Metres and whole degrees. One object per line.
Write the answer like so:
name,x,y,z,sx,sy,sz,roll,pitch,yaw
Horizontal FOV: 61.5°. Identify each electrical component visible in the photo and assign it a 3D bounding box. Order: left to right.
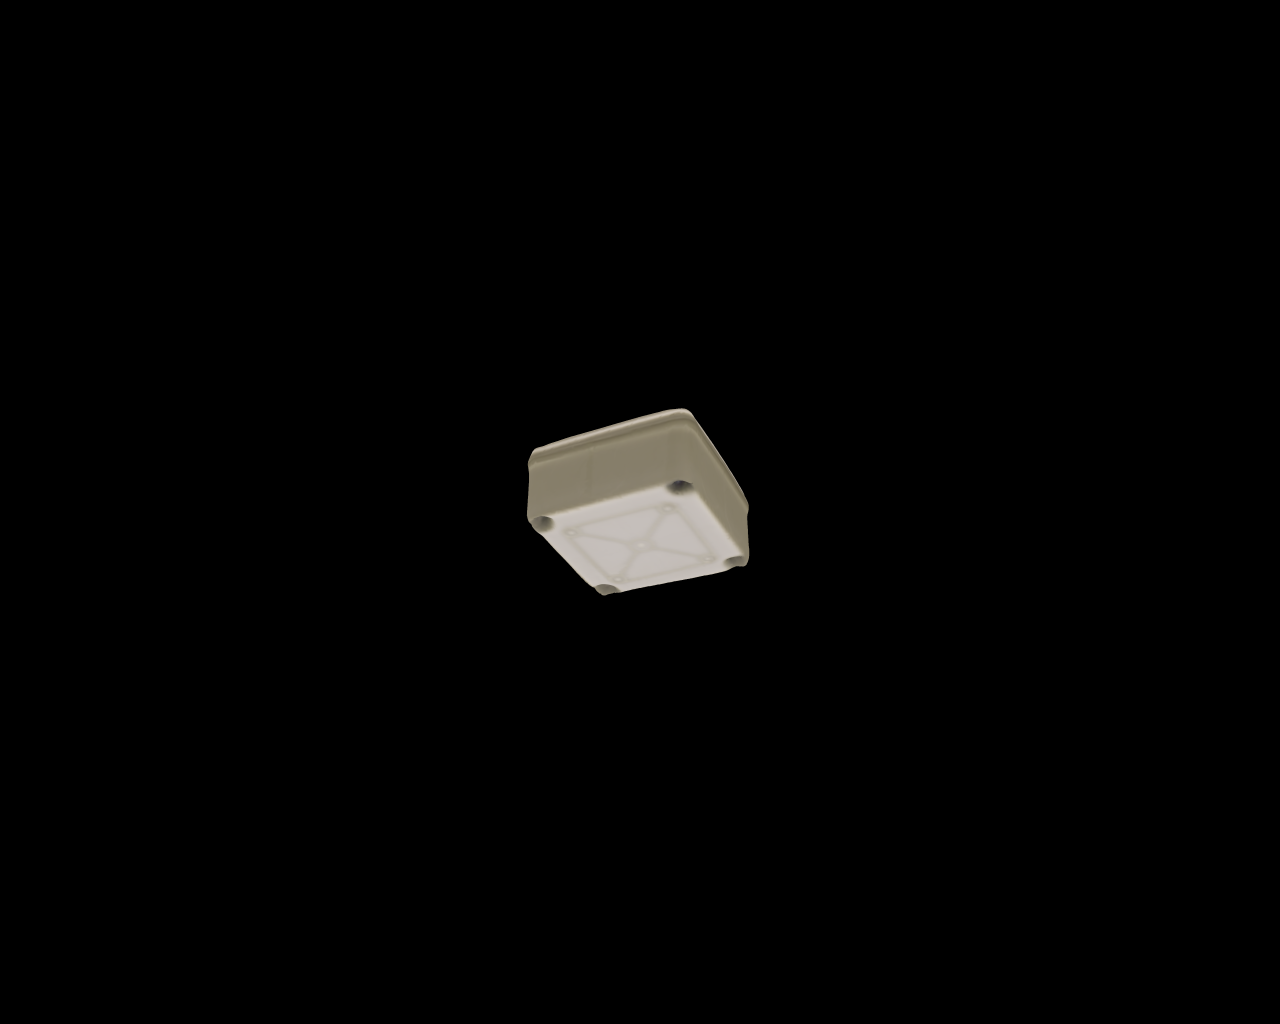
electrical component,0.001,-0.003,0.650,0.109,0.056,0.108,-14,-36,20
